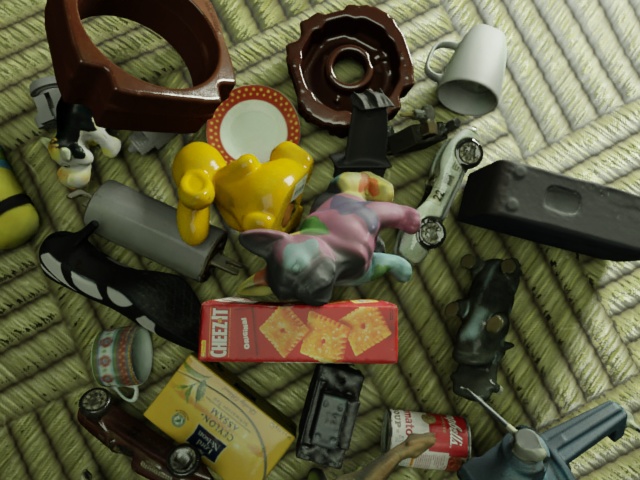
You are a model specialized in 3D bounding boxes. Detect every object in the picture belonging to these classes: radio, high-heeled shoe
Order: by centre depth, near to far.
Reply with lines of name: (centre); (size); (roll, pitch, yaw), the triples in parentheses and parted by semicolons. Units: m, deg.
radio: (0.306, -0.034, 0.684); (0.230, 0.131, 0.073); (14, 86, 1)
high-heeled shoe: (-0.257, 0.079, 0.694); (0.145, 0.086, 0.248); (-36, 97, 35)

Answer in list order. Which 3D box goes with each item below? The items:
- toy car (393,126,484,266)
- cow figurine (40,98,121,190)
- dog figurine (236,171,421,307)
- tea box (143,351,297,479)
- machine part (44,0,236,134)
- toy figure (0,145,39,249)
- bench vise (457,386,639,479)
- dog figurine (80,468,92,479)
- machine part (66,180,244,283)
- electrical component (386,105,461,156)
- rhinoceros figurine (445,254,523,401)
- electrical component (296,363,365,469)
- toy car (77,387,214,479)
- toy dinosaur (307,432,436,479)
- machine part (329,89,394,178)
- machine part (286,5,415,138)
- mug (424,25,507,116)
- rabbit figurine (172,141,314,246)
toy car: (0.156, -0.060, 0.713); (0.056, 0.073, 0.201); (26, 85, 1)
cow figurine: (-0.308, -0.151, 0.697); (0.068, 0.098, 0.167); (22, 83, 29)
dog figurine: (-0.001, -0.002, 0.629); (0.219, 0.192, 0.108); (-9, 129, -27)
tea box: (-0.123, 0.229, 0.687); (0.170, 0.068, 0.098); (36, 85, 1)
machine part: (-0.220, -0.235, 0.664); (0.201, 0.087, 0.201); (-6, 69, -40)
toy figure: (-0.437, -0.073, 0.704); (0.089, 0.082, 0.180); (-21, 83, 0)
bench vise: (0.278, 0.254, 0.639); (0.241, 0.129, 0.223); (-25, 124, -11)
dog figurine: (-0.218, 0.380, 0.666); (0.190, 0.121, 0.172); (16, 121, -17)
machine part: (-0.213, -0.012, 0.703); (0.243, 0.079, 0.079); (24, 85, 2)
electrical component: (0.124, -0.144, 0.713); (0.078, 0.102, 0.045); (-17, 89, -27)
rhinoceros figurine: (0.208, 0.108, 0.688); (0.073, 0.112, 0.190); (7, 68, 30)
electrical component: (0.011, 0.207, 0.658); (0.058, 0.134, 0.115); (13, 83, -1)
toy car: (-0.213, 0.250, 0.649); (0.202, 0.089, 0.053); (25, 48, 19)
toy dinosaur: (-0.034, 0.388, 0.608); (0.105, 0.198, 0.471); (44, 86, 2)
machine part: (0.057, -0.127, 0.697); (0.084, 0.138, 0.039); (6, 43, -2)
machine part: (0.040, -0.230, 0.736); (0.179, 0.056, 0.179); (0, 84, -2)
mug: (0.202, -0.238, 0.733); (0.110, 0.080, 0.107); (20, 73, 8)
rabbit figurine: (-0.116, -0.059, 0.674); (0.173, 0.121, 0.162); (29, 47, 11)
